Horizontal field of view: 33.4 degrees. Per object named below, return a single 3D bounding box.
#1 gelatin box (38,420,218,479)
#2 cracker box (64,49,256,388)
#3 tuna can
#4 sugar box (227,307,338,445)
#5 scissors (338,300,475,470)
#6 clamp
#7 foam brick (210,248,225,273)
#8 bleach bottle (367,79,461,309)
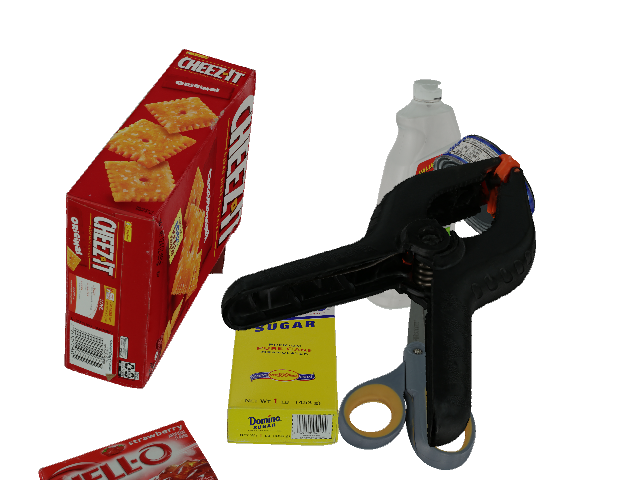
[{"bbox_3d":[-0.104,0.142,0.593,0.089,0.030,0.073,-16,28,-20],"label":"gelatin box"},{"bbox_3d":[-0.116,-0.020,0.803,0.072,0.164,0.213,17,39,7],"label":"cracker box"},{"bbox_3d":[0.132,-0.043,0.860,0.033,0.086,0.086,-39,10,-13],"label":"tuna can"},{"bbox_3d":[-0.032,0.107,0.948,0.093,0.048,0.176,2,34,-3],"label":"sugar box"},{"bbox_3d":[0.049,0.086,0.735,0.096,0.016,0.202,-1,30,-11],"label":"scissors"},{"bbox_3d":[0.053,0.019,0.487,0.120,0.039,0.171,39,56,24],"label":"clamp"},{"bbox_3d":[-0.142,0.002,1.134,0.078,0.051,0.053,0,25,-11],"label":"foam brick"},{"bbox_3d":[0.105,-0.053,1.196,0.102,0.251,0.068,-8,22,-26],"label":"bleach bottle"}]
